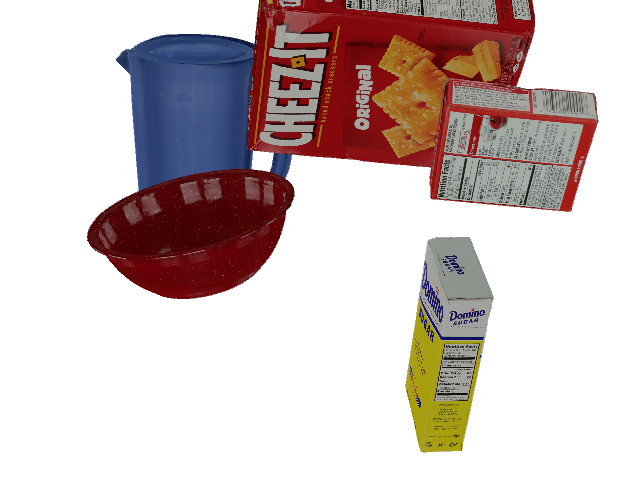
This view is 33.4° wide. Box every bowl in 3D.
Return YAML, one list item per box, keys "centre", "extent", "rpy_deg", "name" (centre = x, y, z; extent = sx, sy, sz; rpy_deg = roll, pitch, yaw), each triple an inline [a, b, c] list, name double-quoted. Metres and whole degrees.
- centre: [-0.094, 0.000, 0.826]
  extent: [0.162, 0.055, 0.162]
  rpy_deg: [-10, 24, 4]
  name: "bowl"

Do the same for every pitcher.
- centre: [-0.119, -0.083, 1.094]
  extent: [0.144, 0.243, 0.149]
  rpy_deg: [-11, 26, -29]
  name: "pitcher"

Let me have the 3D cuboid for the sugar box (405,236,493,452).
- centre: [0.110, 0.093, 0.947]
  extent: [0.048, 0.176, 0.093]
  rpy_deg: [-2, 34, -6]
  name: "sugar box"

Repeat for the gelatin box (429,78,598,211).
- centre: [0.113, -0.056, 0.635]
  extent: [0.089, 0.030, 0.073]
  rpy_deg: [6, -44, 3]
  name: "gelatin box"

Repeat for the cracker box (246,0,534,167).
- centre: [0.051, -0.139, 0.878]
  extent: [0.213, 0.072, 0.164]
  rpy_deg: [4, -38, -5]
  name: "cracker box"
